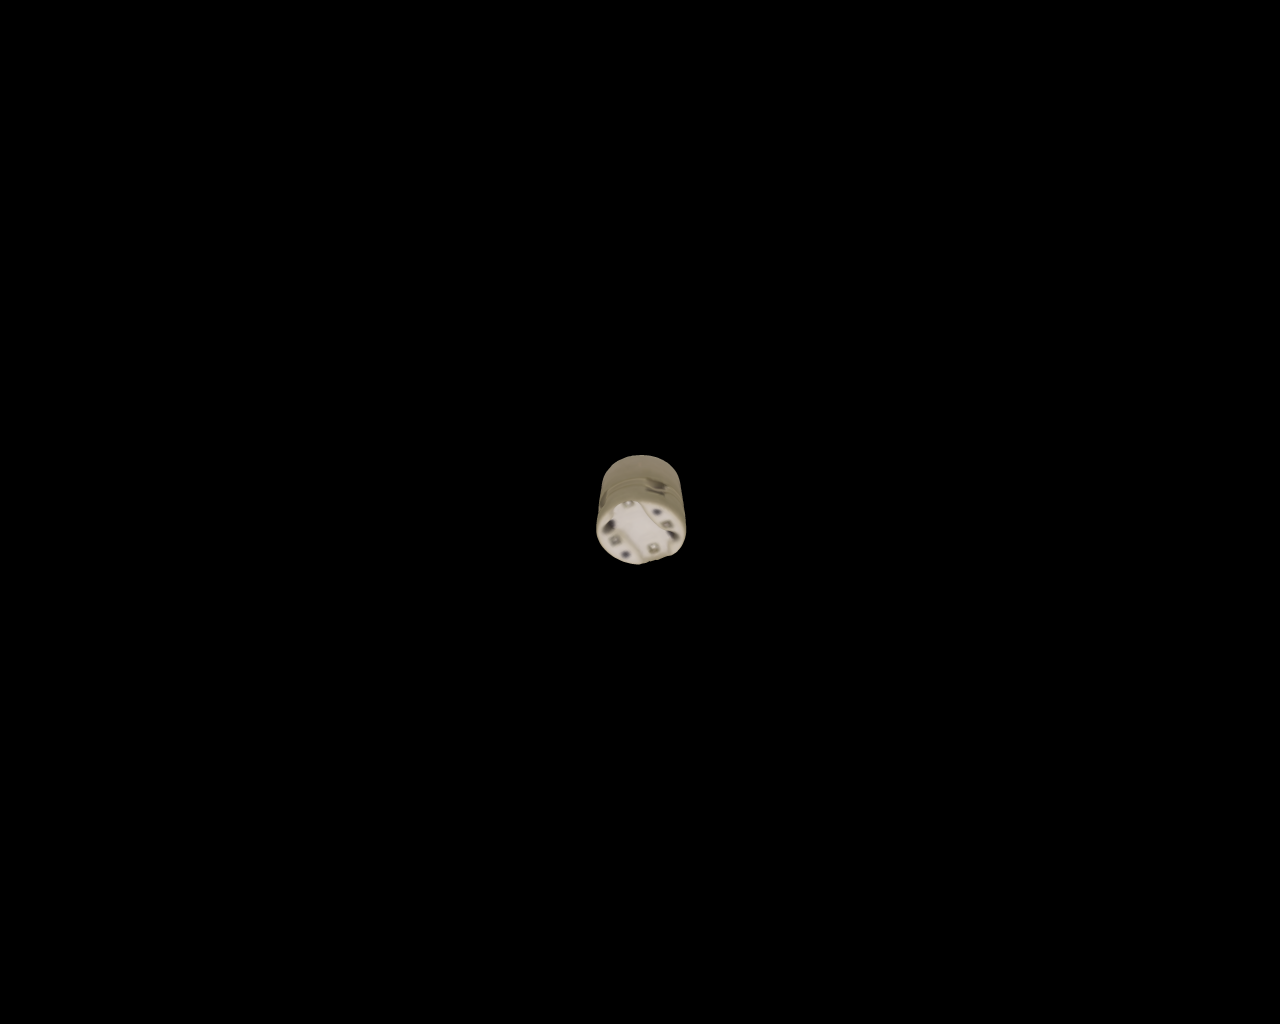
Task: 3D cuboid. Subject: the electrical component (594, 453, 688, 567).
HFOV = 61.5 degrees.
[{"bbox_3d":[0.001,-0.003,0.650,0.055,0.055,0.047,0,43,0],"label":"electrical component"}]
